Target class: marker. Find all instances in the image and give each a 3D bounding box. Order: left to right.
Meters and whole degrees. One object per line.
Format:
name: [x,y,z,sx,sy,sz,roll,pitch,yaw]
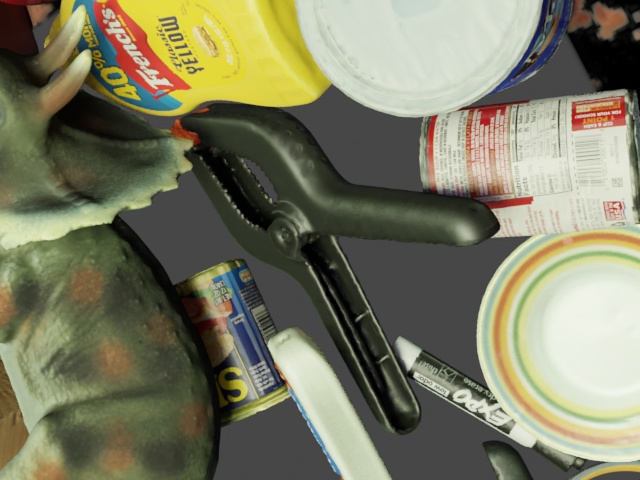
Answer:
marker: [0.091,0.091,0.588,0.121,0.020,0.020,30,109,11]

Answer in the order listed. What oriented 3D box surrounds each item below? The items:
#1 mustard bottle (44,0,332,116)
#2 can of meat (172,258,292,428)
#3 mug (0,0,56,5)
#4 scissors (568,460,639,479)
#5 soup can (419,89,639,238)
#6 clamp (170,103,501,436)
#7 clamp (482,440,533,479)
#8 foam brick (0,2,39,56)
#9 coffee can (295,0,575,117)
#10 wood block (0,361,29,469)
mustard bottle: [-0.083,-0.113,0.566,0.192,0.058,0.096,1,131,41]
can of meat: [-0.072,0.066,0.619,0.102,0.057,0.084,-25,89,21]
mug: [-0.170,-0.180,0.567,0.117,0.082,0.093,4,71,-13]
scissors: [0.101,0.179,0.558,0.201,0.016,0.096,-22,82,-3]
soup can: [0.107,-0.037,0.530,0.102,0.068,0.068,-5,99,19]
clamp: [-0.004,0.001,0.570,0.210,0.036,0.165,36,137,30]
clamp: [0.130,0.191,0.584,0.171,0.039,0.120,24,99,5]
foam brick: [-0.218,-0.122,0.632,0.078,0.053,0.051,-13,95,20]
coffee can: [0.059,-0.113,0.492,0.103,0.140,0.103,4,102,18]
wood block: [-0.239,0.185,0.682,0.090,0.090,0.206,16,105,15]
